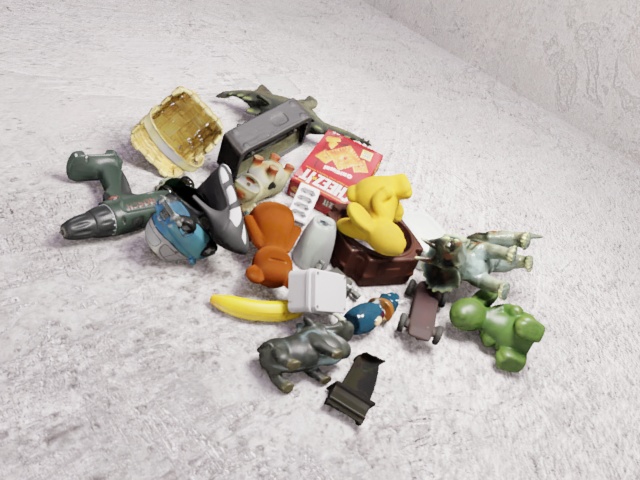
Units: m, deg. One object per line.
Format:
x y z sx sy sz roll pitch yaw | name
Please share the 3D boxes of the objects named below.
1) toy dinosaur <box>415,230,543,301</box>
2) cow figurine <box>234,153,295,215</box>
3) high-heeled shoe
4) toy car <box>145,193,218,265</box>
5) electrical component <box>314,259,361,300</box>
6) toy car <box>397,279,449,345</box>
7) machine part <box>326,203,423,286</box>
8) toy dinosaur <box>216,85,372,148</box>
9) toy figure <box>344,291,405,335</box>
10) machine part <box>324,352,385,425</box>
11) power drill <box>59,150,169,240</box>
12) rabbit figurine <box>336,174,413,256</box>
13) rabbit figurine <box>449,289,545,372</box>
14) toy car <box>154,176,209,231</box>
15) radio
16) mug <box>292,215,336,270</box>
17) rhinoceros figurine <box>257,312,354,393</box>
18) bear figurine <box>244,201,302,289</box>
0.352 0.032 1.184 0.192 0.131 0.405 14 15 32 | toy dinosaur
-0.141 -0.124 1.221 0.086 0.127 0.195 31 21 10 | cow figurine
-0.176 -0.065 1.063 0.145 0.086 0.249 45 20 -13 | high-heeled shoe
-0.266 -0.009 0.989 0.103 0.161 0.109 -38 68 -3 | toy car
0.028 0.084 1.083 0.078 0.045 0.102 -14 49 -39 | electrical component
0.209 0.147 1.092 0.089 0.053 0.202 21 31 6 | toy car
0.113 0.005 1.200 0.201 0.087 0.202 -1 40 -29 | machine part
-0.075 -0.348 1.519 0.472 0.105 0.198 15 24 3 | toy dinosaur
0.104 0.139 1.043 0.154 0.057 0.064 -16 56 -48 | toy figure
0.062 0.241 0.901 0.084 0.039 0.139 25 36 13 | machine part
-0.417 -0.090 1.041 0.232 0.086 0.207 -14 45 -42 | power drill
0.122 -0.047 1.108 0.162 0.122 0.173 3 58 -22 | rabbit figurine
0.348 0.158 1.096 0.170 0.121 0.159 23 28 1 | rabbit figurine
-0.259 -0.071 1.123 0.202 0.056 0.073 33 40 17 | toy car
-0.131 -0.241 1.287 0.229 0.131 0.073 -36 79 -28 | radio
-0.002 -0.003 1.129 0.081 0.107 0.110 22 37 -4 | mug
-0.016 0.184 0.911 0.190 0.073 0.112 -12 37 -36 | rhinoceros figurine
-0.097 0.026 1.058 0.120 0.132 0.196 8 56 -17 | bear figurine
